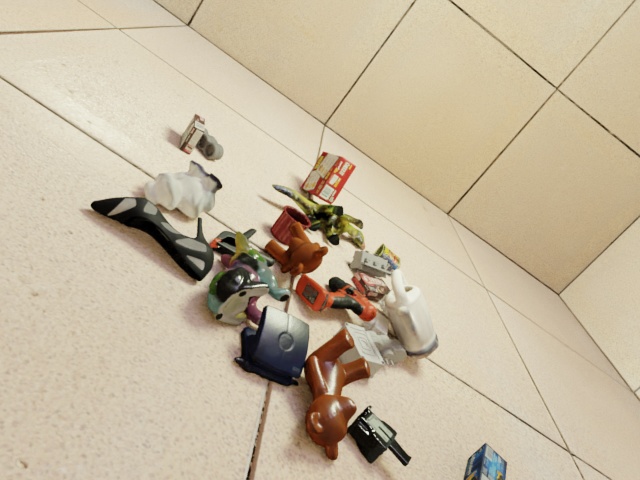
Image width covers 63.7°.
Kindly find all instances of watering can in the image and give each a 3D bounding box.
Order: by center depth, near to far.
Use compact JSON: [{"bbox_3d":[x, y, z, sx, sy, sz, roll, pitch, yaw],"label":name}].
[{"bbox_3d":[0.226,0.201,1.307,0.351,0.103,0.223,-59,129,-76],"label":"watering can"}]

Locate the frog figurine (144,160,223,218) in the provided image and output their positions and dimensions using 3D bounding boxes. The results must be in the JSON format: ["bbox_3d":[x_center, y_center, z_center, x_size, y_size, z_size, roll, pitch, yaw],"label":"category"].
[{"bbox_3d":[-0.329,-0.106,1.217,0.162,0.120,0.138,-34,78,-32],"label":"frog figurine"}]

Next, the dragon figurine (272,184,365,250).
[{"bbox_3d":[0.005,-0.088,1.743,0.408,0.122,0.244,35,3,-13],"label":"dragon figurine"}]
